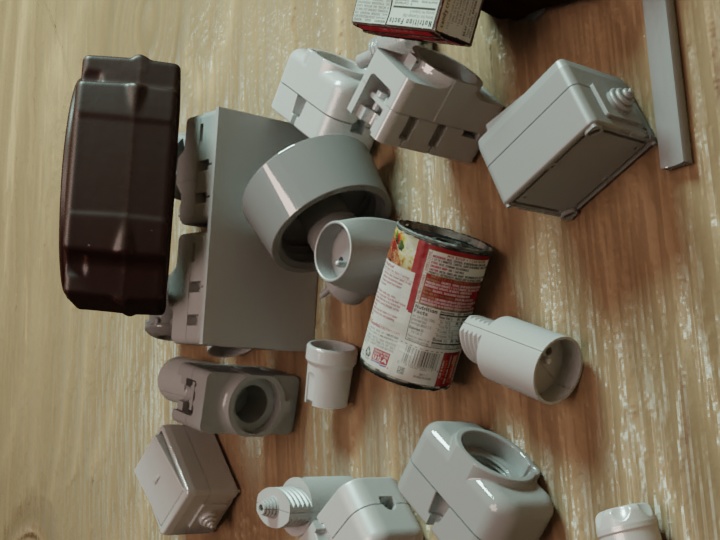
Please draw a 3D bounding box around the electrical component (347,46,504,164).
[{"bbox_3d":[0.047,-0.116,0.739,0.050,0.089,0.055,53,124,42],"label":"electrical component"}]

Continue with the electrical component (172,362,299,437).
[{"bbox_3d":[-0.100,0.107,0.886,0.056,0.089,0.050,9,91,52],"label":"electrical component"}]

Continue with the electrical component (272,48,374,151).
[{"bbox_3d":[-0.023,-0.138,0.859,0.095,0.054,0.059,42,117,46],"label":"electrical component"}]

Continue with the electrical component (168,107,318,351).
[{"bbox_3d":[-0.093,-0.029,0.888,0.060,0.105,0.186,-3,81,51],"label":"electrical component"}]

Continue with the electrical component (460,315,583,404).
[{"bbox_3d":[0.097,0.053,0.686,0.081,0.043,0.043,20,100,51],"label":"electrical component"}]

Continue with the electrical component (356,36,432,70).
[{"bbox_3d":[0.023,-0.168,0.815,0.061,0.035,0.035,-16,71,36],"label":"electrical component"}]

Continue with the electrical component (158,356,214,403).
[{"bbox_3d":[-0.146,0.104,0.982,0.081,0.043,0.043,4,87,51],"label":"electrical component"}]

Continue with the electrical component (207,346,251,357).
[{"bbox_3d":[-0.121,0.033,0.962,0.043,0.043,0.081,-36,57,42],"label":"electrical component"}]

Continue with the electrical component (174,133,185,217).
[{"bbox_3d":[-0.159,-0.086,1.029,0.077,0.043,0.079,26,104,50],"label":"electrical component"}]

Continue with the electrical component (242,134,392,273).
[{"bbox_3d":[-0.028,-0.043,0.811,0.108,0.108,0.060,-51,54,34],"label":"electrical component"}]

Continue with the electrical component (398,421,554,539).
[{"bbox_3d":[0.075,0.141,0.690,0.095,0.054,0.059,45,118,45],"label":"electrical component"}]

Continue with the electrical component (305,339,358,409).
[{"bbox_3d":[-0.024,0.081,0.837,0.040,0.040,0.046,18,104,51],"label":"electrical component"}]

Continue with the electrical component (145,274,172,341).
[{"bbox_3d":[-0.181,0.036,1.037,0.048,0.048,0.062,-16,65,49],"label":"electrical component"}]

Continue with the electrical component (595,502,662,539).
[{"bbox_3d":[0.155,0.163,0.603,0.035,0.035,0.061,-32,63,44],"label":"electrical component"}]

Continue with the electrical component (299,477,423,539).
[{"bbox_3d":[-0.001,0.202,0.775,0.095,0.054,0.059,-56,46,30],"label":"electrical component"}]

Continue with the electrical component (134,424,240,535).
[{"bbox_3d":[-0.156,0.193,0.965,0.061,0.061,0.096,-57,45,28],"label":"electrical component"}]

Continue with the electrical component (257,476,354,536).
[{"bbox_3d":[-0.041,0.177,0.808,0.043,0.081,0.043,-11,76,50],"label":"electrical component"}]

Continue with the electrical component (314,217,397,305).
[{"bbox_3d":[0.000,0.000,0.789,0.079,0.077,0.043,-43,53,39],"label":"electrical component"}]

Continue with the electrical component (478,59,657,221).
[{"bbox_3d":[0.128,-0.085,0.655,0.096,0.062,0.061,-45,51,37],"label":"electrical component"}]
